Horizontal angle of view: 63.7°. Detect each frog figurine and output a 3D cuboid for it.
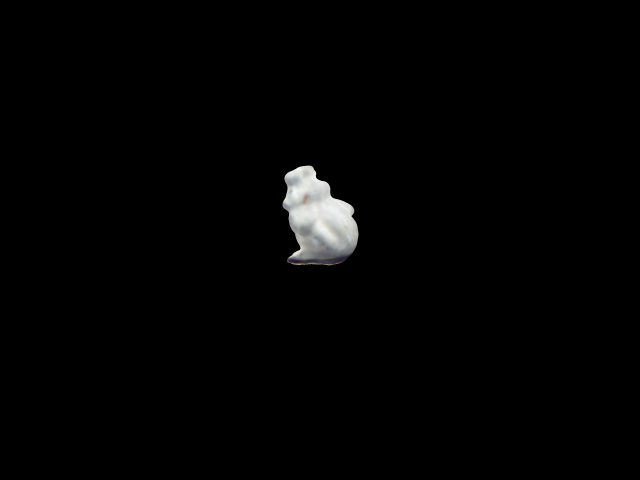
[{"bbox_3d":[0.003,-0.043,0.850,0.138,0.158,0.123,-11,16,-42],"label":"frog figurine"}]
